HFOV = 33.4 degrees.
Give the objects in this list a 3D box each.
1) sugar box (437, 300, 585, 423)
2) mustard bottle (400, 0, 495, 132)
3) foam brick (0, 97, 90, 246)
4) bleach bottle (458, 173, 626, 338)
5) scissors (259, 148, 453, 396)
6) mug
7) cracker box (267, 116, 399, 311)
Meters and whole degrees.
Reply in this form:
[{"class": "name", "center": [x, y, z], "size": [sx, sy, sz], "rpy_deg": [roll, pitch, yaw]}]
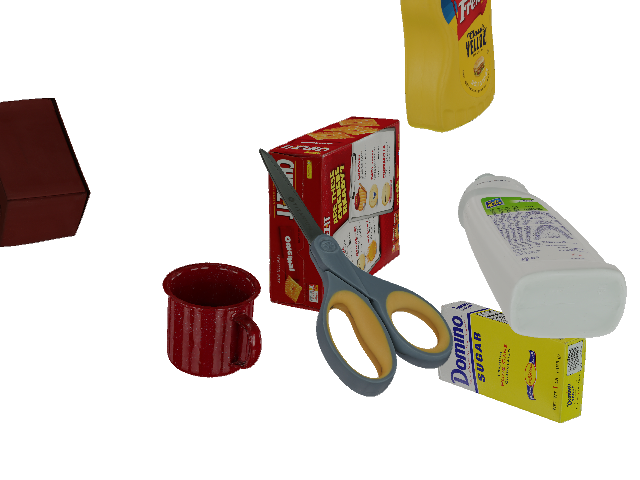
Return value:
[{"class": "sugar box", "center": [0.209, 0.132, 1.191], "size": [0.048, 0.093, 0.177], "rpy_deg": [-9, 16, -43]}, {"class": "mustard bottle", "center": [0.097, -0.187, 0.817], "size": [0.058, 0.191, 0.096], "rpy_deg": [16, 38, 34]}, {"class": "foam brick", "center": [-0.186, -0.043, 0.676], "size": [0.051, 0.078, 0.053], "rpy_deg": [-11, -29, -30]}, {"class": "bleach bottle", "center": [0.190, -0.001, 0.986], "size": [0.102, 0.068, 0.251], "rpy_deg": [-1, 26, -5]}, {"class": "scissors", "center": [0.023, 0.014, 0.686], "size": [0.096, 0.202, 0.016], "rpy_deg": [4, -44, -22]}, {"class": "mug", "center": [-0.098, 0.082, 1.023], "size": [0.117, 0.081, 0.093], "rpy_deg": [26, 32, 37]}, {"class": "cracker box", "center": [0.018, -0.036, 1.151], "size": [0.072, 0.164, 0.213], "rpy_deg": [7, 18, 25]}]
